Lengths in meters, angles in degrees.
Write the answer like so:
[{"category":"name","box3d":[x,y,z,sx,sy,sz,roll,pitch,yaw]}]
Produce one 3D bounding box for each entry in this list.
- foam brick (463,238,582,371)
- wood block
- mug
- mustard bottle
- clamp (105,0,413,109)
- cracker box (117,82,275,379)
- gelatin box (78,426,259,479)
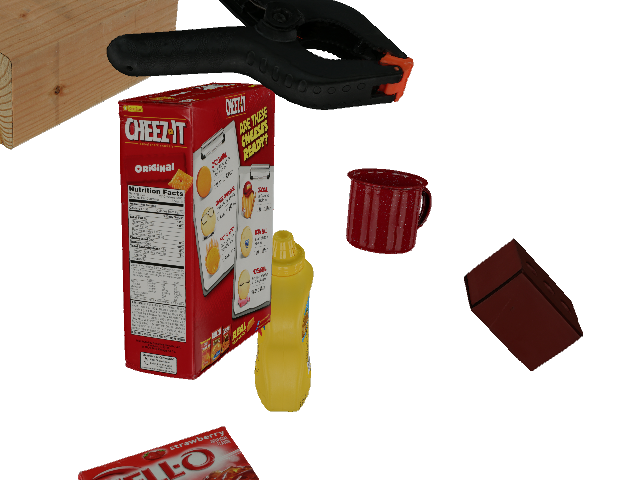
[{"category":"foam brick","box3d":[0.155,0.050,0.819,0.051,0.078,0.053,-38,20,19]},{"category":"wood block","box3d":[-0.227,-0.174,0.946,0.090,0.091,0.205,29,42,20]},{"category":"mug","box3d":[0.083,-0.035,1.242,0.117,0.081,0.093,-8,21,-39]},{"category":"mustard bottle","box3d":[-0.036,0.071,1.040,0.058,0.192,0.096,2,38,-1]},{"category":"clamp","box3d":[-0.035,-0.114,0.620,0.171,0.120,0.039,24,-31,9]},{"category":"cracker box","box3d":[-0.098,-0.015,0.870,0.072,0.214,0.164,5,14,19]},{"category":"gelatin box","box3d":[-0.079,0.142,0.579,0.089,0.030,0.073,-14,27,-20]}]
